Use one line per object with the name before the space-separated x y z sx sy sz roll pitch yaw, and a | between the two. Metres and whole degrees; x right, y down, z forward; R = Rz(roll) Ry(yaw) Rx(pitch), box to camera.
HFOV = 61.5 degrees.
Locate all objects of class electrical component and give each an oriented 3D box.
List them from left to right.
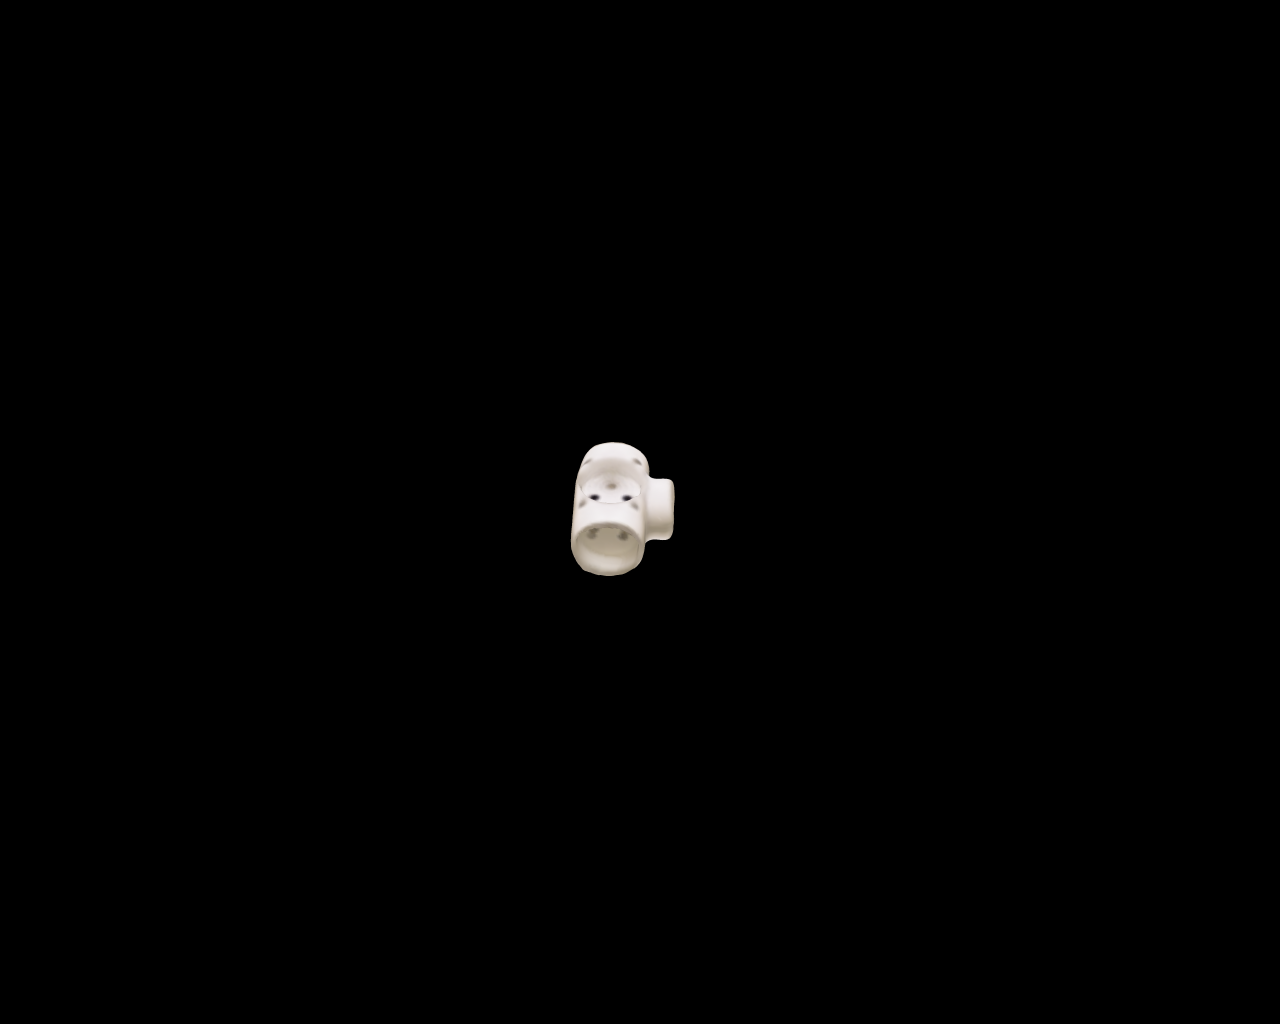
electrical component | 0.001 -0.003 0.650 0.079 0.044 0.077 2 40 2
